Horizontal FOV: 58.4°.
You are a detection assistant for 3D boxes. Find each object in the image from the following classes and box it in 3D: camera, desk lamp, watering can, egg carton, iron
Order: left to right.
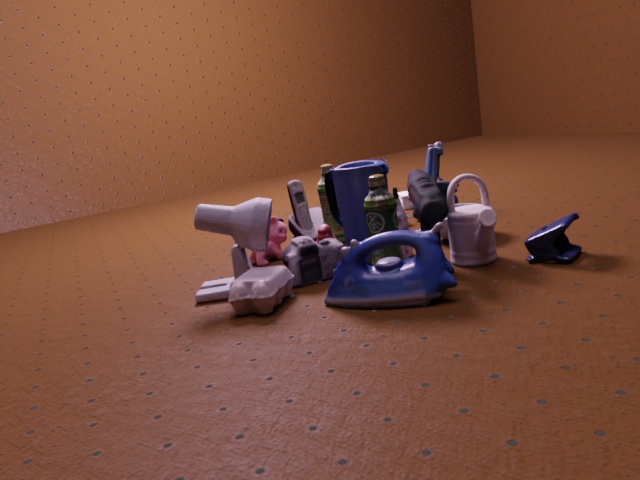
[{"bbox_3d":[-0.190,0.016,1.276,0.203,0.214,0.118,-9,13,1],"label":"desk lamp"},{"bbox_3d":[-0.120,0.101,1.186,0.107,0.069,0.150,-4,14,19],"label":"egg carton"},{"bbox_3d":[-0.026,0.035,1.332,0.143,0.101,0.136,-14,14,-20],"label":"camera"},{"bbox_3d":[0.125,0.047,1.094,0.258,0.141,0.119,-7,14,10],"label":"iron"},{"bbox_3d":[0.329,-0.047,1.238,0.101,0.194,0.172,-17,15,-29],"label":"watering can"}]

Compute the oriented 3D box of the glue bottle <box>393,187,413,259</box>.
[{"bbox_3d":[0.185,-0.039,1.348,0.037,0.173,0.078,-3,15,24],"label":"glue bottle"}]

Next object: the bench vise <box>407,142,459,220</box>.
[{"bbox_3d":[0.344,-0.177,1.720,0.121,0.220,0.208,-1,15,29],"label":"bench vise"}]

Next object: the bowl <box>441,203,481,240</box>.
[{"bbox_3d":[0.352,-0.041,1.458,0.167,0.075,0.167,-8,13,2],"label":"bowl"}]

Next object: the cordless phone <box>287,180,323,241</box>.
[{"bbox_3d":[-0.030,-0.092,1.687,0.093,0.185,0.148,4,19,43],"label":"cordless phone"}]

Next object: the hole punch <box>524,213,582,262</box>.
[{"bbox_3d":[0.483,-0.007,1.195,0.100,0.091,0.109,2,17,38],"label":"hole punch"}]

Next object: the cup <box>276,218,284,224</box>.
[{"bbox_3d":[-0.149,-0.009,1.613,0.118,0.095,0.091,-17,16,-31],"label":"cup"}]

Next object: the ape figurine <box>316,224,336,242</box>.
[{"bbox_3d":[0.013,0.005,1.452,0.077,0.092,0.076,1,16,35],"label":"ape figurine"}]

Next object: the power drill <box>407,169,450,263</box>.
[{"bbox_3d":[0.233,-0.042,1.251,0.075,0.208,0.229,-9,13,1],"label":"power drill"}]

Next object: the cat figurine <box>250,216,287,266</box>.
[{"bbox_3d":[-0.133,-0.003,1.529,0.128,0.118,0.067,-20,17,-38],"label":"cat figurine"}]
